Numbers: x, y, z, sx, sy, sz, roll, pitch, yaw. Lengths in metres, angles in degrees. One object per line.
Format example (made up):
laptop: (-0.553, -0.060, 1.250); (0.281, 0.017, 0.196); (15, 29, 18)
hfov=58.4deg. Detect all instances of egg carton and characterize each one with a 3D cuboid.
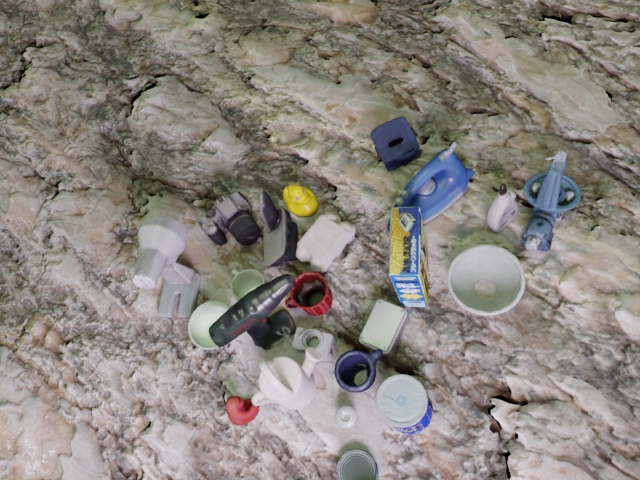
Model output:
egg carton: (0.013, 0.005, 1.429); (0.107, 0.069, 0.150); (33, 78, 26)

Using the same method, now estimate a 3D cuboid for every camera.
camera: (-0.231, -0.043, 1.502); (0.143, 0.101, 0.136); (-40, 62, -4)

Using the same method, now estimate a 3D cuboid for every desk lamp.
desk lamp: (-0.384, 0.069, 1.429); (0.117, 0.214, 0.203); (-2, 65, 15)

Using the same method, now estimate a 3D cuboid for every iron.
iron: (0.248, -0.124, 1.381); (0.258, 0.142, 0.118); (-43, 62, -6)

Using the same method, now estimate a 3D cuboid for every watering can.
watering can: (-0.077, 0.299, 1.247); (0.100, 0.194, 0.173); (28, 76, 25)

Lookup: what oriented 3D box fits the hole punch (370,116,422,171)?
hole punch: (0.197, -0.251, 1.483); (0.108, 0.091, 0.101); (-27, 62, 3)

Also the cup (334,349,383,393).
cup: (0.095, 0.288, 1.261); (0.118, 0.095, 0.091); (-38, 62, -4)

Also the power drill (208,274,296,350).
power drill: (-0.132, 0.175, 1.312); (0.229, 0.209, 0.075); (-33, 61, -1)

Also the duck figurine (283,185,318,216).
duck figurine: (-0.059, -0.115, 1.495); (0.104, 0.086, 0.077); (35, 79, 27)

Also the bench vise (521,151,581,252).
bench vise: (0.506, -0.081, 1.244); (0.121, 0.220, 0.207); (2, 67, 17)

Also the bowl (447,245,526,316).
bowl: (0.371, 0.099, 1.282); (0.167, 0.075, 0.167); (-6, 65, 13)

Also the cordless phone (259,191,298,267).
cordless phone: (-0.122, -0.027, 1.416); (0.094, 0.185, 0.147); (-12, 63, 11)

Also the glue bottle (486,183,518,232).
glue bottle: (0.414, -0.082, 1.297); (0.078, 0.173, 0.037); (-39, 62, -4)

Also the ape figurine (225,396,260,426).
ape figurine: (-0.184, 0.380, 1.299); (0.077, 0.092, 0.076); (35, 79, 27)
